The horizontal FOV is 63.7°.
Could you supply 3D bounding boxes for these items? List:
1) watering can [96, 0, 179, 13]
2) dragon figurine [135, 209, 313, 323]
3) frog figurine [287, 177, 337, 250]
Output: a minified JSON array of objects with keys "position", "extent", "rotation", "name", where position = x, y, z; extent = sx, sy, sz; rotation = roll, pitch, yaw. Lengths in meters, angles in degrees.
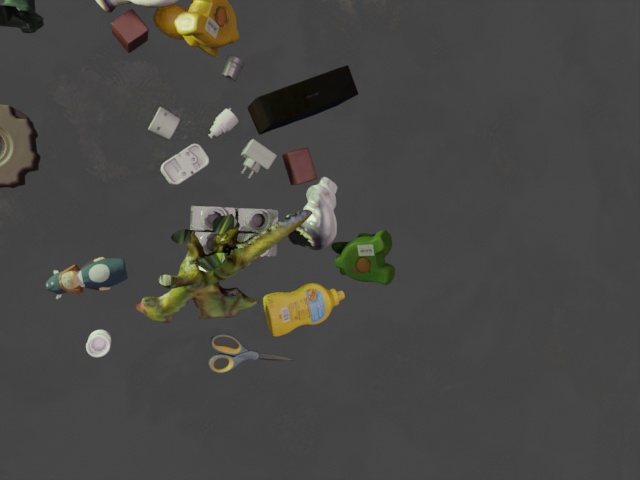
[{"position":[-0.360,-0.585,1.040],"extent":[0.224,0.102,0.354],"rotation":[-16,64,1],"name":"watering can"},{"position":[-0.196,0.077,1.092],"extent":[0.411,0.125,0.237],"rotation":[-17,141,-7],"name":"dragon figurine"},{"position":[0.004,-0.060,1.189],"extent":[0.161,0.124,0.134],"rotation":[-47,139,-21],"name":"frog figurine"}]
